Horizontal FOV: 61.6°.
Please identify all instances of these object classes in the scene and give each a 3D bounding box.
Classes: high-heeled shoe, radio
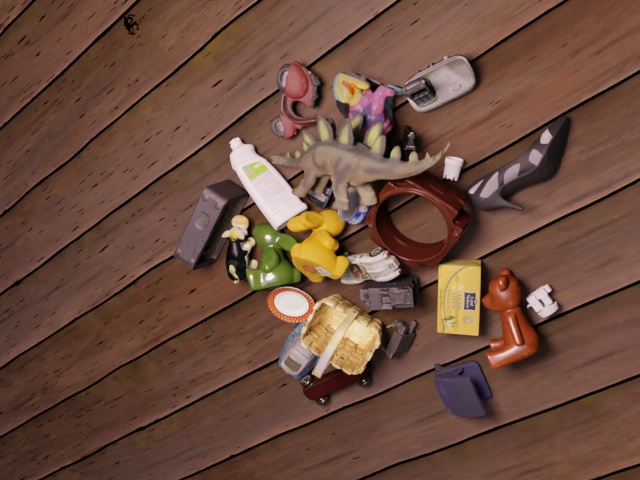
[{"bbox_3d":[0.427,-0.169,1.176,0.145,0.086,0.248,31,93,41],"label":"high-heeled shoe"},{"bbox_3d":[-0.282,-0.038,1.386,0.073,0.131,0.229,32,110,10],"label":"radio"}]

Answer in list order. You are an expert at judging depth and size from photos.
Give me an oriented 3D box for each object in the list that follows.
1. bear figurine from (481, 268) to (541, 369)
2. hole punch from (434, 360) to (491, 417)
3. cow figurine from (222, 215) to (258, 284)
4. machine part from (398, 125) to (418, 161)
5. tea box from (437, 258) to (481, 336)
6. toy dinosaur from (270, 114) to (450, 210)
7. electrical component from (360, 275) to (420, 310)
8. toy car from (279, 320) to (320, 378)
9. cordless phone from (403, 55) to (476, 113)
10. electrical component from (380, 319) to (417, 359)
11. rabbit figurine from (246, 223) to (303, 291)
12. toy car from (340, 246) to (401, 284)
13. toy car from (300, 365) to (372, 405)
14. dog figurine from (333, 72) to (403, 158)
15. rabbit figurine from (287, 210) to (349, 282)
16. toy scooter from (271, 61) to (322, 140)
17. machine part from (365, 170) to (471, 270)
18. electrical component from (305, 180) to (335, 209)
[{"bbox_3d":[0.414,0.173,1.218,0.132,0.120,0.195,-26,92,25],"label":"bear figurine"},{"bbox_3d":[0.343,0.367,1.303,0.116,0.092,0.142,-23,98,25],"label":"hole punch"},{"bbox_3d":[-0.215,0.024,1.387,0.068,0.098,0.167,4,116,18],"label":"cow figurine"},{"bbox_3d":[0.199,-0.187,1.233,0.039,0.084,0.138,-3,116,-8],"label":"machine part"},{"bbox_3d":[0.327,0.132,1.262,0.098,0.068,0.169,1,102,18],"label":"tea box"},{"bbox_3d":[0.063,-0.166,1.151,0.472,0.105,0.198,15,116,37],"label":"toy dinosaur"},{"bbox_3d":[0.167,0.125,1.288,0.134,0.115,0.058,-4,99,17],"label":"electrical component"},{"bbox_3d":[-0.055,0.298,1.407,0.109,0.103,0.161,38,109,7],"label":"toy car"},{"bbox_3d":[0.243,-0.334,1.120,0.147,0.184,0.088,-22,91,21],"label":"cordless phone"},{"bbox_3d":[0.192,0.243,1.331,0.045,0.078,0.102,35,118,36],"label":"electrical component"},{"bbox_3d":[-0.118,0.034,1.363,0.159,0.121,0.170,-15,82,18],"label":"rabbit figurine"},{"bbox_3d":[0.108,0.065,1.286,0.202,0.056,0.073,-11,123,50],"label":"toy car"},{"bbox_3d":[0.043,0.366,1.417,0.202,0.053,0.089,-31,106,21],"label":"toy car"},{"bbox_3d":[0.098,-0.255,1.229,0.192,0.108,0.219,20,110,12],"label":"dog figurine"},{"bbox_3d":[-0.003,-0.004,1.295,0.162,0.173,0.122,36,154,-18],"label":"rabbit figurine"},{"bbox_3d":[-0.039,-0.323,1.273,0.135,0.075,0.183,15,110,14],"label":"toy scooter"},{"bbox_3d":[0.217,-0.046,1.215,0.201,0.087,0.201,35,132,7],"label":"machine part"},{"bbox_3d":[0.017,-0.114,1.318,0.119,0.048,0.074,34,111,10],"label":"electrical component"}]
